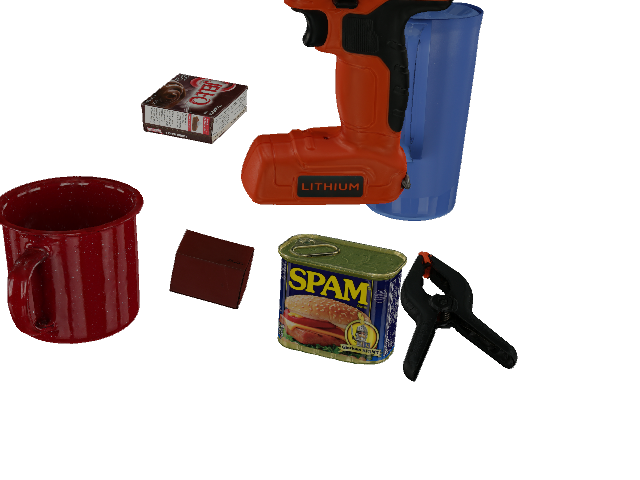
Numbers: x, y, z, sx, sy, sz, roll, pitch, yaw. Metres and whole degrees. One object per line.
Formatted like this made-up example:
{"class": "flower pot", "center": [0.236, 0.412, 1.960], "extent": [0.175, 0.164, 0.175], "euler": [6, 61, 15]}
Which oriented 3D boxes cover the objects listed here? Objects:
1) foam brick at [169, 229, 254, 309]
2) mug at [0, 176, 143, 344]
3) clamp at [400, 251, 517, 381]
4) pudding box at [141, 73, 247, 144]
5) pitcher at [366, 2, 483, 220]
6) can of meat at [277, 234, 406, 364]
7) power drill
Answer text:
{"class": "foam brick", "center": [-0.116, 0.031, 1.142], "extent": [0.078, 0.051, 0.053], "euler": [16, 30, 1]}
{"class": "mug", "center": [-0.161, 0.018, 0.673], "extent": [0.093, 0.081, 0.117], "euler": [7, 25, 11]}
{"class": "clamp", "center": [0.142, 0.081, 1.150], "extent": [0.120, 0.171, 0.039], "euler": [4, -44, -7]}
{"class": "pudding box", "center": [-0.145, -0.155, 1.244], "extent": [0.090, 0.039, 0.113], "euler": [11, 32, 13]}
{"class": "pitcher", "center": [0.106, -0.147, 1.207], "extent": [0.149, 0.243, 0.145], "euler": [-12, 26, -31]}
{"class": "can of meat", "center": [0.015, 0.049, 0.873], "extent": [0.102, 0.084, 0.057], "euler": [12, 22, 19]}
{"class": "power drill", "center": [-0.004, -0.111, 0.636], "extent": [0.184, 0.188, 0.057], "euler": [0, 37, -10]}
